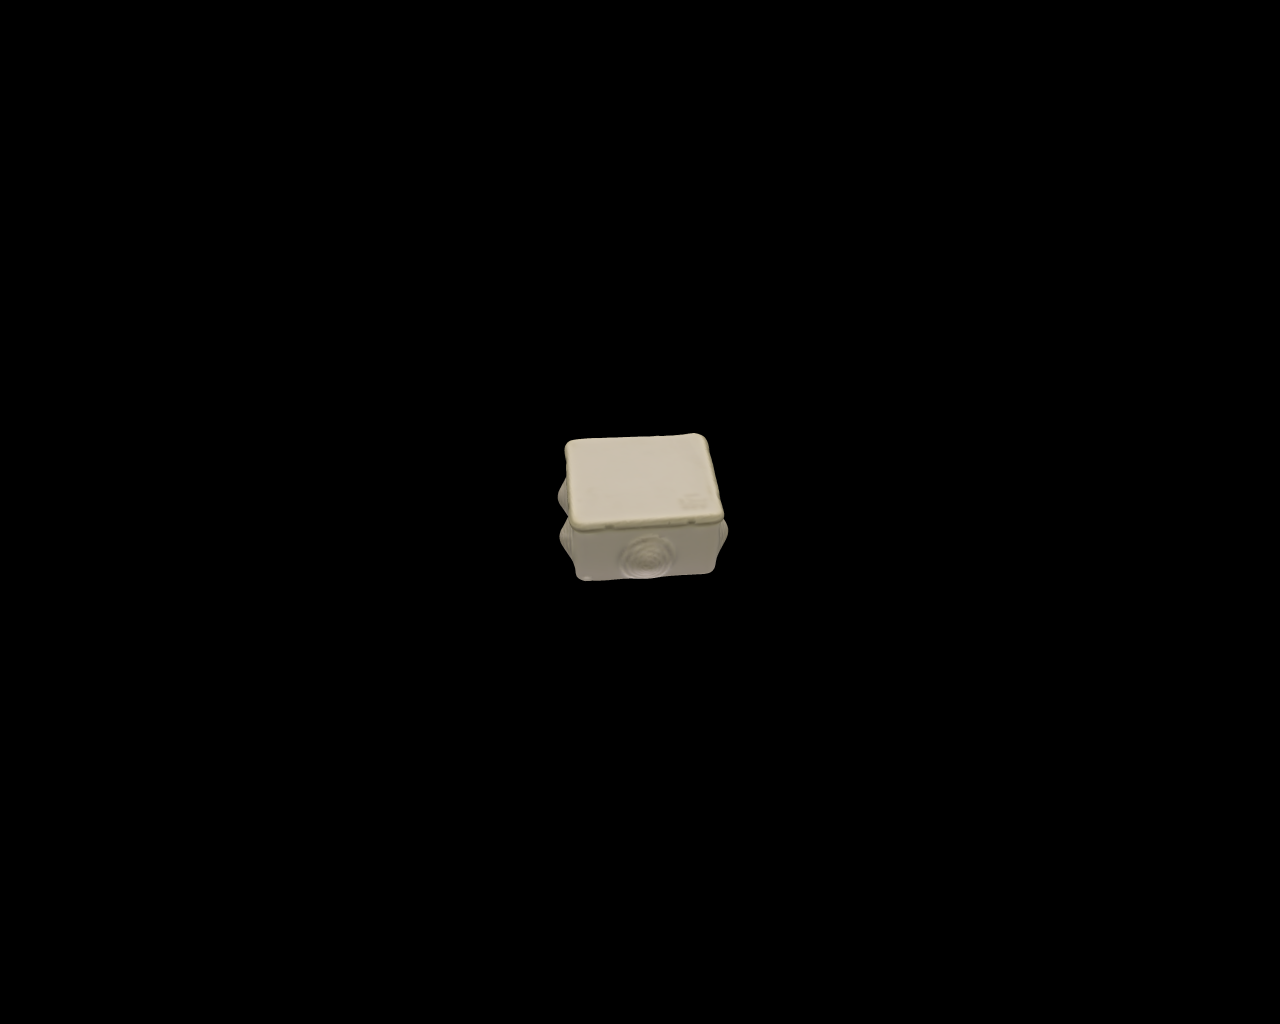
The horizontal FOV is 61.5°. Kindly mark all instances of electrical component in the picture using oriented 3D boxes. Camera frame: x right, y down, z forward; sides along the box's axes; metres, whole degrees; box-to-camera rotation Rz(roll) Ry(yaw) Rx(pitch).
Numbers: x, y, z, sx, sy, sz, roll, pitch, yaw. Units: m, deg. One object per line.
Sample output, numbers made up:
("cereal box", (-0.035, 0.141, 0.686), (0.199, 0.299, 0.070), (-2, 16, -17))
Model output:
("electrical component", (0.001, -0.003, 0.650), (0.100, 0.048, 0.100), (-3, 37, -4))
